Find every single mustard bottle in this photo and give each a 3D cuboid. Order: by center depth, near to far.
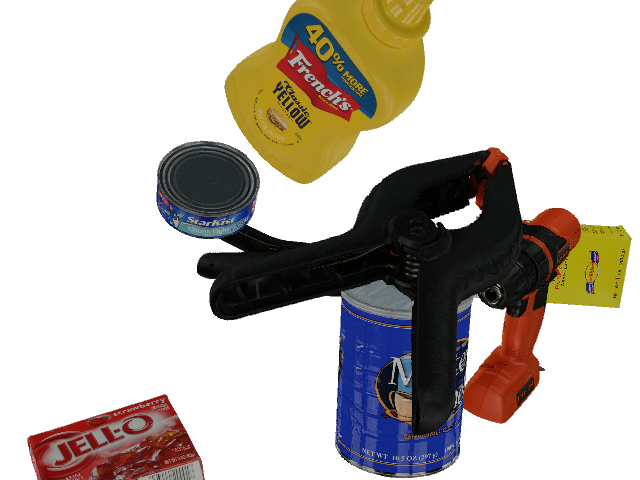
[{"bbox_3d":[0.013,-0.111,0.682,0.058,0.096,0.192,-38,2,-35],"label":"mustard bottle"}]

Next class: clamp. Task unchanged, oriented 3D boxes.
[{"bbox_3d":[0.048,0.015,0.491,0.171,0.039,0.120,-35,61,-30],"label":"clamp"},{"bbox_3d":[-0.038,0.024,1.113,0.210,0.036,0.164,17,18,-6],"label":"clamp"}]

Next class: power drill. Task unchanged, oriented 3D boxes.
[{"bbox_3d":[0.181,0.075,0.999,0.057,0.188,0.184,24,31,25],"label":"power drill"}]

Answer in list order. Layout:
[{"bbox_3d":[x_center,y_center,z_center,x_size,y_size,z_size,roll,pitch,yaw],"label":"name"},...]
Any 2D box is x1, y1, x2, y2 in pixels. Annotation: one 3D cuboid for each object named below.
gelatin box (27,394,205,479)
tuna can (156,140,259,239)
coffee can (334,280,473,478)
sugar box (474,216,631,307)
[{"bbox_3d":[-0.120,0.130,0.625,0.089,0.030,0.073,-15,27,-18],"label":"gelatin box"},{"bbox_3d":[-0.096,-0.042,0.901,0.086,0.086,0.034,0,-40,-12],"label":"tuna can"},{"bbox_3d":[0.064,0.100,0.843,0.103,0.140,0.103,2,20,-1],"label":"coffee can"},{"bbox_3d":[0.267,0.026,1.257,0.176,0.093,0.048,3,21,-1],"label":"sugar box"}]
